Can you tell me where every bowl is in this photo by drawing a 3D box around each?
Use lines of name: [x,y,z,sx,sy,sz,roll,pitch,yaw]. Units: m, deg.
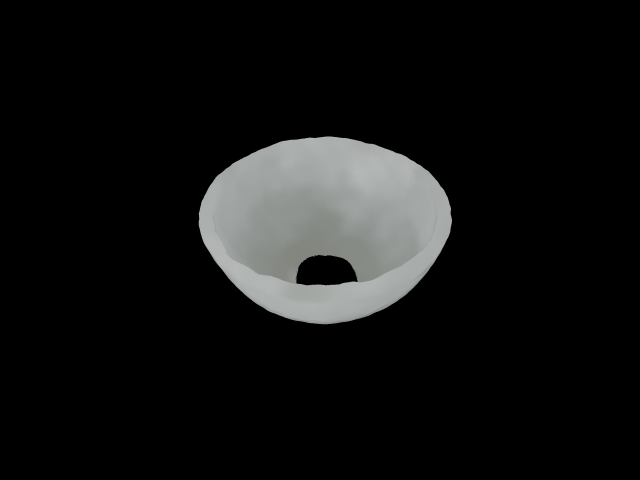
bowl: [0.004,0.001,0.400,0.167,0.075,0.167,0,42,0]
